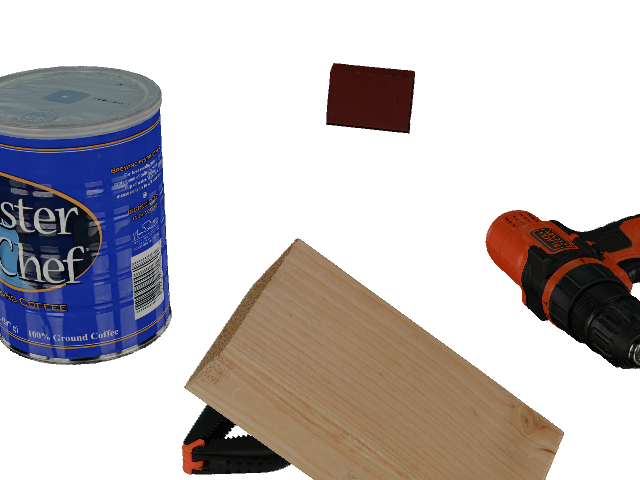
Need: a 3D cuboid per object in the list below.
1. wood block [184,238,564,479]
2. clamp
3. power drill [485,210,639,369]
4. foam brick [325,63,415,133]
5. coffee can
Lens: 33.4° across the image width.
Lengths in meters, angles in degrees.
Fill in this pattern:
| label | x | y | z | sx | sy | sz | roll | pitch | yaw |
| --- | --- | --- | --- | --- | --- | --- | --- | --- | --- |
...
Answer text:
| label | x | y | z | sx | sy | sz | roll | pitch | yaw |
| --- | --- | --- | --- | --- | --- | --- | --- | --- | --- |
| wood block | 0.032 | 0.105 | 0.664 | 0.206 | 0.090 | 0.090 | 36 | -33 | -6 |
| clamp | -0.018 | 0.145 | 0.893 | 0.209 | 0.036 | 0.165 | -27 | 44 | -36 |
| power drill | 0.231 | 0.018 | 0.735 | 0.187 | 0.057 | 0.184 | -9 | 28 | -16 |
| foam brick | 0.046 | -0.130 | 0.974 | 0.078 | 0.051 | 0.053 | 7 | 17 | 4 |
| coffee can | -0.138 | -0.016 | 0.602 | 0.103 | 0.140 | 0.103 | 1 | 26 | -1 |
